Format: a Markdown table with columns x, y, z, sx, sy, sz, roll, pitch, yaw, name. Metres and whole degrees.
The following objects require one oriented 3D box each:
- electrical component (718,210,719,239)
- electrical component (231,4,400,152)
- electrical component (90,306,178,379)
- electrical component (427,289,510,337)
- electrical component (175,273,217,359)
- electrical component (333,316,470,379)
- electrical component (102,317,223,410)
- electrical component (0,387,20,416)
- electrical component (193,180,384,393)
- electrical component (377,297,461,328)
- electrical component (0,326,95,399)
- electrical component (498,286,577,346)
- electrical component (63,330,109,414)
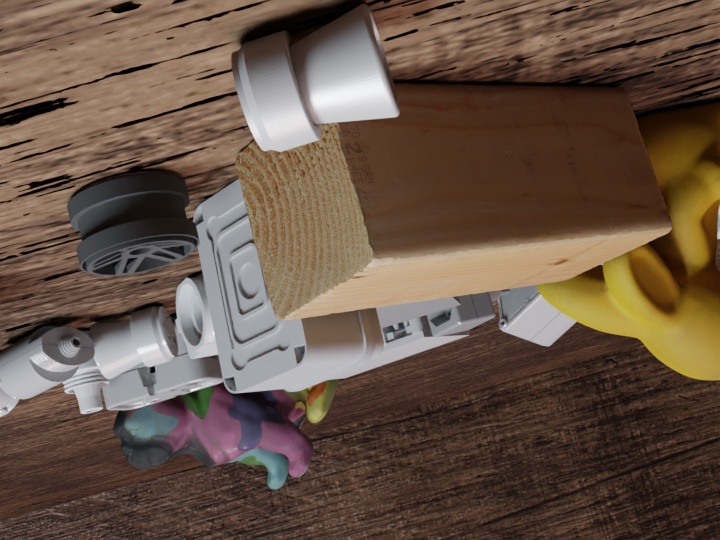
| x | y | z | sx | sy | sz | roll | pitch | yaw | name |
| --- | --- | --- | --- | --- | --- | --- | --- | --- | --- |
| 0.341 | -0.066 | 0.899 | 0.100 | 0.048 | 0.099 | -12 | 168 | -17 | electrical component |
| -0.017 | -0.073 | 0.417 | 0.055 | 0.045 | 0.045 | -16 | 168 | 7 | electrical component |
| -0.173 | 0.055 | 0.823 | 0.055 | 0.045 | 0.045 | -17 | 168 | 3 | electrical component |
| 0.096 | 0.015 | 0.929 | 0.077 | 0.065 | 0.047 | -10 | 168 | -29 | electrical component |
| -0.097 | 0.029 | 0.781 | 0.056 | 0.050 | 0.089 | -8 | 166 | -30 | electrical component |
| 0.013 | 0.055 | 1.020 | 0.150 | 0.061 | 0.089 | -22 | 167 | 31 | electrical component |
| -0.166 | 0.075 | 0.889 | 0.095 | 0.059 | 0.054 | -18 | 168 | 12 | electrical component |
| -0.293 | 0.086 | 0.825 | 0.048 | 0.048 | 0.062 | -17 | 161 | 9 | electrical component |
| -0.040 | 0.006 | 0.593 | 0.057 | 0.113 | 0.078 | 0 | 161 | -43 | electrical component |
| 0.000 | 0.000 | 0.746 | 0.105 | 0.060 | 0.186 | -17 | 168 | 10 | electrical component |
| -0.232 | 0.065 | 0.798 | 0.081 | 0.043 | 0.043 | -25 | 165 | 40 | electrical component |
| 0.165 | 0.022 | 0.953 | 0.061 | 0.061 | 0.096 | 20 | 134 | -21 | electrical component |
| -0.217 | 0.081 | 0.846 | 0.043 | 0.062 | 0.043 | -15 | 168 | -3 | electrical component |
